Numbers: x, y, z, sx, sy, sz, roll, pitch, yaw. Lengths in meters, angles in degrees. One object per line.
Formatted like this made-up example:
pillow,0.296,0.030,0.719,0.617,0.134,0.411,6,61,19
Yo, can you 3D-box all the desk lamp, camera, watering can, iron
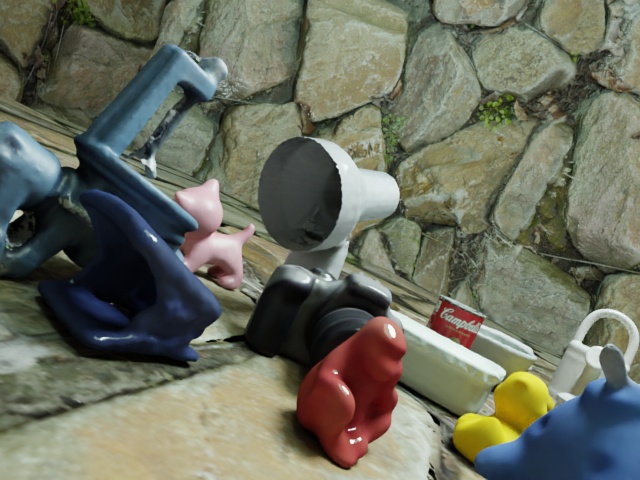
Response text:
desk lamp,0.006,0.002,0.667,0.117,0.213,0.204,27,4,34
camera,0.013,0.077,0.515,0.143,0.101,0.137,25,3,-4
watering can,0.460,0.209,0.953,0.101,0.194,0.173,25,3,6
iron,0.240,0.169,0.371,0.259,0.141,0.118,24,3,-17

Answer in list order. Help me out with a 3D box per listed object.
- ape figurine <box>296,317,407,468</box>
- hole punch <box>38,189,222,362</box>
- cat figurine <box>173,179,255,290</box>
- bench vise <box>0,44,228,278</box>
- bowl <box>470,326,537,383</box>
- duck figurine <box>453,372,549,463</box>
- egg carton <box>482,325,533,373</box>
ape figurine,0.028,0.096,0.393,0.078,0.092,0.076,23,4,-32
hole punch,-0.126,0.024,0.405,0.108,0.091,0.101,28,4,41
cat figurine,-0.137,-0.014,0.702,0.128,0.118,0.067,23,4,-36
bench vise,-0.160,-0.066,0.446,0.121,0.220,0.208,26,3,24
bowl,0.253,0.180,0.916,0.167,0.075,0.167,25,3,-1
duck figurine,0.169,0.159,0.509,0.077,0.086,0.105,27,4,37
egg carton,0.324,0.207,1.070,0.151,0.069,0.107,23,4,-33
